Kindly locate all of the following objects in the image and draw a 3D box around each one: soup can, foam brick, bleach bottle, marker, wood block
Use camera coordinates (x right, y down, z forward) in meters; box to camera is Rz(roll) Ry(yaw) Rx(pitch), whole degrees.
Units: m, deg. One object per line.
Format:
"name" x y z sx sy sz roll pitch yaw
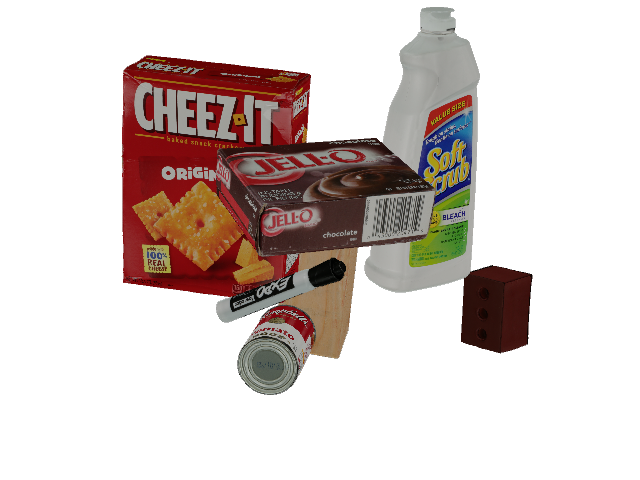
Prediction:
"soup can" -0.047 0.119 1.166 0.068 0.068 0.102 0 16 11
"foam brick" 0.182 0.071 1.104 0.053 0.078 0.051 13 19 42
"bleach bottle" 0.095 -0.083 0.973 0.102 0.251 0.068 -11 23 -27
"marker" -0.031 0.039 0.839 0.121 0.020 0.020 -22 -11 31
"wood block" -0.002 0.038 1.403 0.090 0.206 0.090 9 23 7

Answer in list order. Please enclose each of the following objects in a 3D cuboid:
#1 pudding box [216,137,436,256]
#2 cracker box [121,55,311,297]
"pudding box" 0.001 -0.029 0.656 0.113 0.039 0.090 -4 28 -22
"cracker box" -0.101 -0.055 1.006 0.164 0.214 0.072 8 23 9
